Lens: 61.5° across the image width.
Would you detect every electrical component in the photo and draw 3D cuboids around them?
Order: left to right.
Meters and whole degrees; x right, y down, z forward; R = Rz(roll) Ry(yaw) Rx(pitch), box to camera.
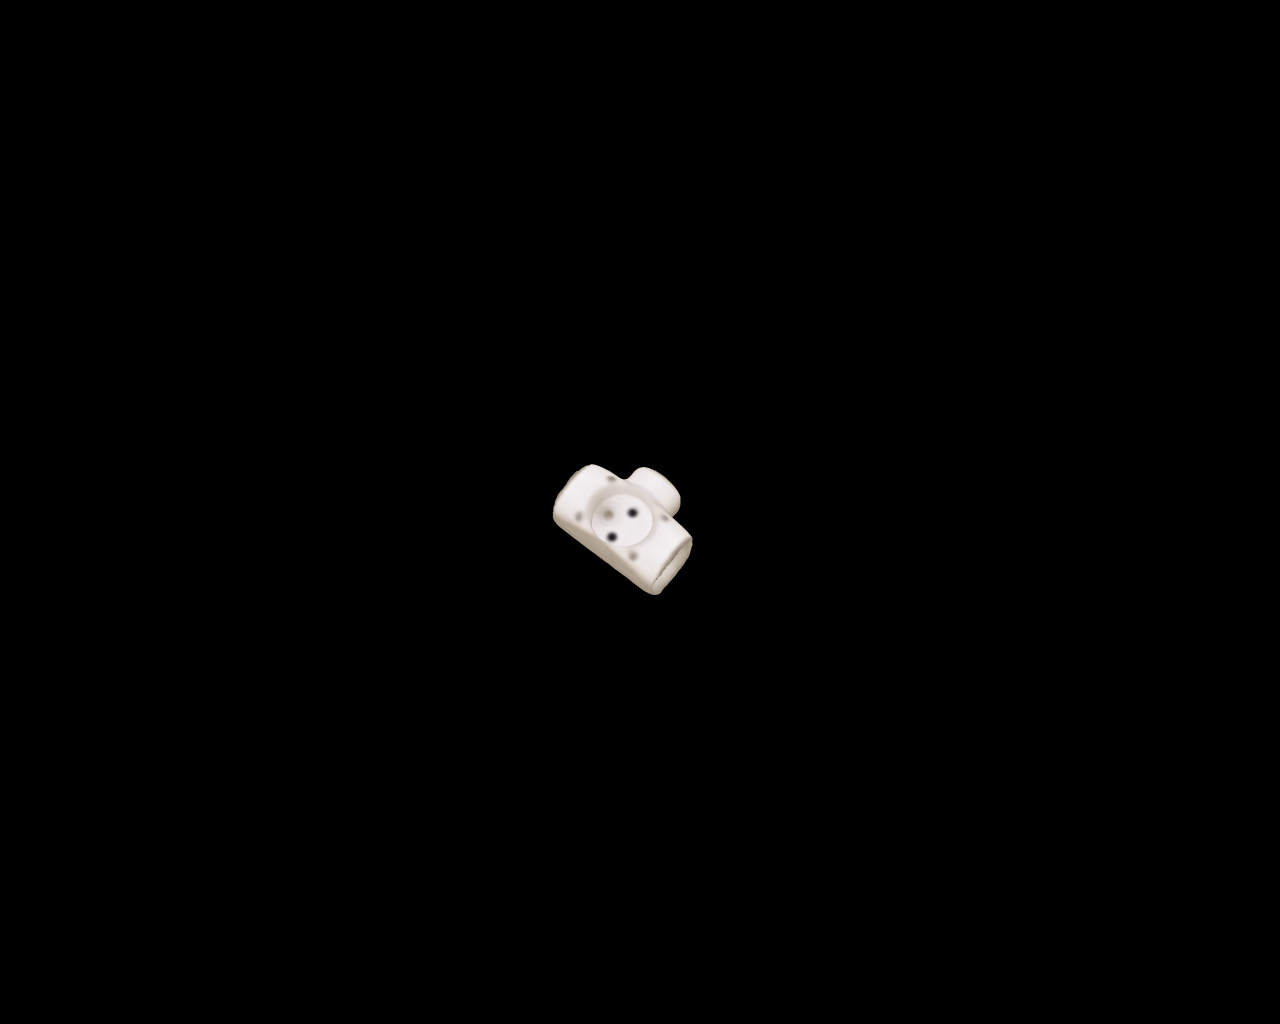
[{"bbox_3d":[0.001,-0.003,0.650,0.077,0.079,0.044,37,-19,15],"label":"electrical component"}]
